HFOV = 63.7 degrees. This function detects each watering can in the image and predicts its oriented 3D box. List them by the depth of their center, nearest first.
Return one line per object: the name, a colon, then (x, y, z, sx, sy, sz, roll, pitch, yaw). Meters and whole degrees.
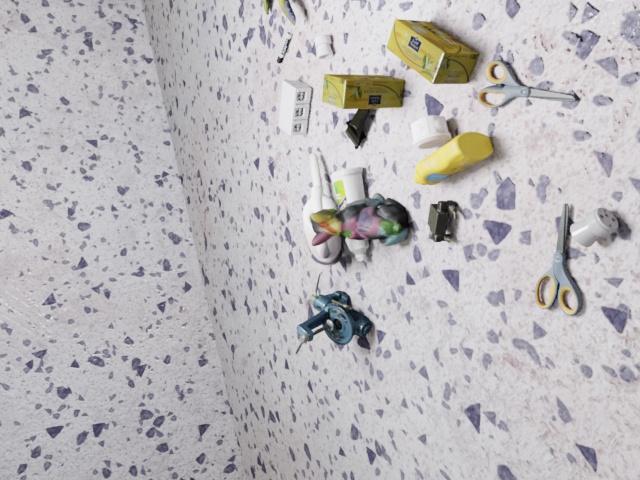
watering can: (0.005, -0.075, 1.491, 0.219, 0.104, 0.356, 80, -176, -47)

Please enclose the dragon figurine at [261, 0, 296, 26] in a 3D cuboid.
dragon figurine: (-0.148, -0.805, 1.613, 0.241, 0.122, 0.413, 138, 122, -76)
